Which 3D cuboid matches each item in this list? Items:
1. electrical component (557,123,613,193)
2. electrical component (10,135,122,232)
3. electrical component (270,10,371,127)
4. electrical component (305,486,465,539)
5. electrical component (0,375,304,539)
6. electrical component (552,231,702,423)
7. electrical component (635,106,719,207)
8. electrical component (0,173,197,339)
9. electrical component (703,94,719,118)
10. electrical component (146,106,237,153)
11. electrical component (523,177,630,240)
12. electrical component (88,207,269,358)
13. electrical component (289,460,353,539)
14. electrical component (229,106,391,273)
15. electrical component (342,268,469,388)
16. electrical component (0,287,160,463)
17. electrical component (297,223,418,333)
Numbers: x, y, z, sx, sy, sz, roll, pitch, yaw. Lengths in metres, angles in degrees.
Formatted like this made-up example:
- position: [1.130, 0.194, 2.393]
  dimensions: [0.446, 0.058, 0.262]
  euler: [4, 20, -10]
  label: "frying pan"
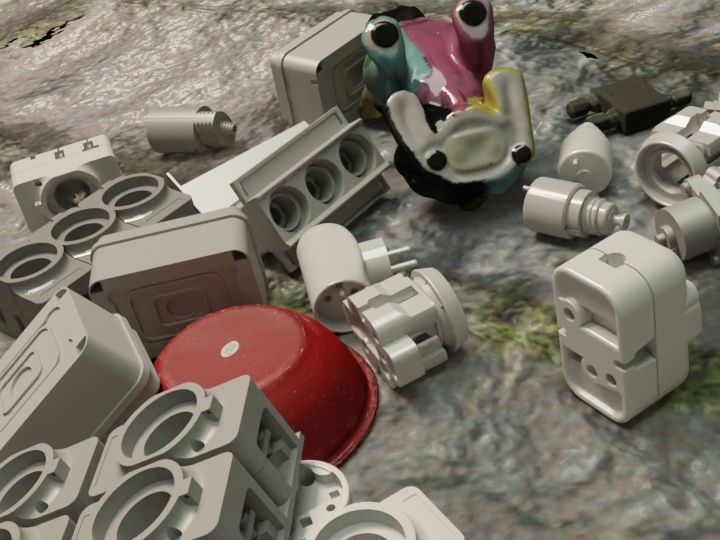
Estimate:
- position: [0.173, -0.089, 0.822]
  dimensions: [0.040, 0.040, 0.078]
  euler: [-2, 35, 16]
  label: "electrical component"
- position: [-0.253, -0.074, 0.940]
  dimensions: [0.089, 0.050, 0.055]
  euler: [-19, 34, -10]
  label: "electrical component"
- position: [-0.023, -0.184, 0.995]
  dimensions: [0.057, 0.078, 0.113]
  euler: [18, 45, 35]
  label: "electrical component"
- position: [0.005, 0.151, 0.517]
  dimensions: [0.089, 0.055, 0.050]
  euler: [-27, 36, -19]
  label: "electrical component"
- position: [-0.128, 0.131, 0.538]
  dimensions: [0.186, 0.060, 0.105]
  euler: [-24, 30, 19]
  label: "electrical component"
- position: [0.151, 0.030, 0.607]
  dimensions: [0.059, 0.095, 0.054]
  euler: [-29, 37, -22]
  label: "electrical component"
- position: [0.236, -0.079, 0.772]
  dimensions: [0.057, 0.058, 0.078]
  euler: [-32, 38, -31]
  label: "electrical component"
- position: [-0.202, -0.009, 0.817]
  dimensions: [0.089, 0.061, 0.150]
  euler: [17, 44, 37]
  label: "electrical component"
- position: [0.323, -0.116, 0.777]
  dimensions: [0.121, 0.063, 0.079]
  euler: [14, 1, 34]
  label: "electrical component"
- position: [-0.151, -0.129, 0.992]
  dimensions: [0.081, 0.043, 0.043]
  euler: [3, 37, 23]
  label: "electrical component"
- position: [0.152, -0.041, 0.760]
  dimensions: [0.078, 0.040, 0.040]
  euler: [16, 43, 36]
  label: "electrical component"
- position: [-0.125, 0.009, 0.750]
  dimensions: [0.113, 0.078, 0.057]
  euler: [-13, 37, 1]
  label: "electrical component"
- position: [-0.028, 0.135, 0.559]
  dimensions: [0.055, 0.047, 0.055]
  euler: [-9, 34, 6]
  label: "electrical component"
- position: [-0.043, -0.061, 0.830]
  dimensions: [0.121, 0.078, 0.063]
  euler: [-42, 14, -35]
  label: "electrical component"
- position: [0.031, 0.033, 0.679]
  dimensions: [0.057, 0.058, 0.078]
  euler: [-26, 35, -13]
  label: "electrical component"
- position: [-0.181, 0.078, 0.646]
  dimensions: [0.113, 0.057, 0.078]
  euler: [-49, 37, 5]
  label: "electrical component"
- position: [0.000, 0.000, 0.750]
  dimensions: [0.079, 0.043, 0.077]
  euler: [-15, 34, -4]
  label: "electrical component"
